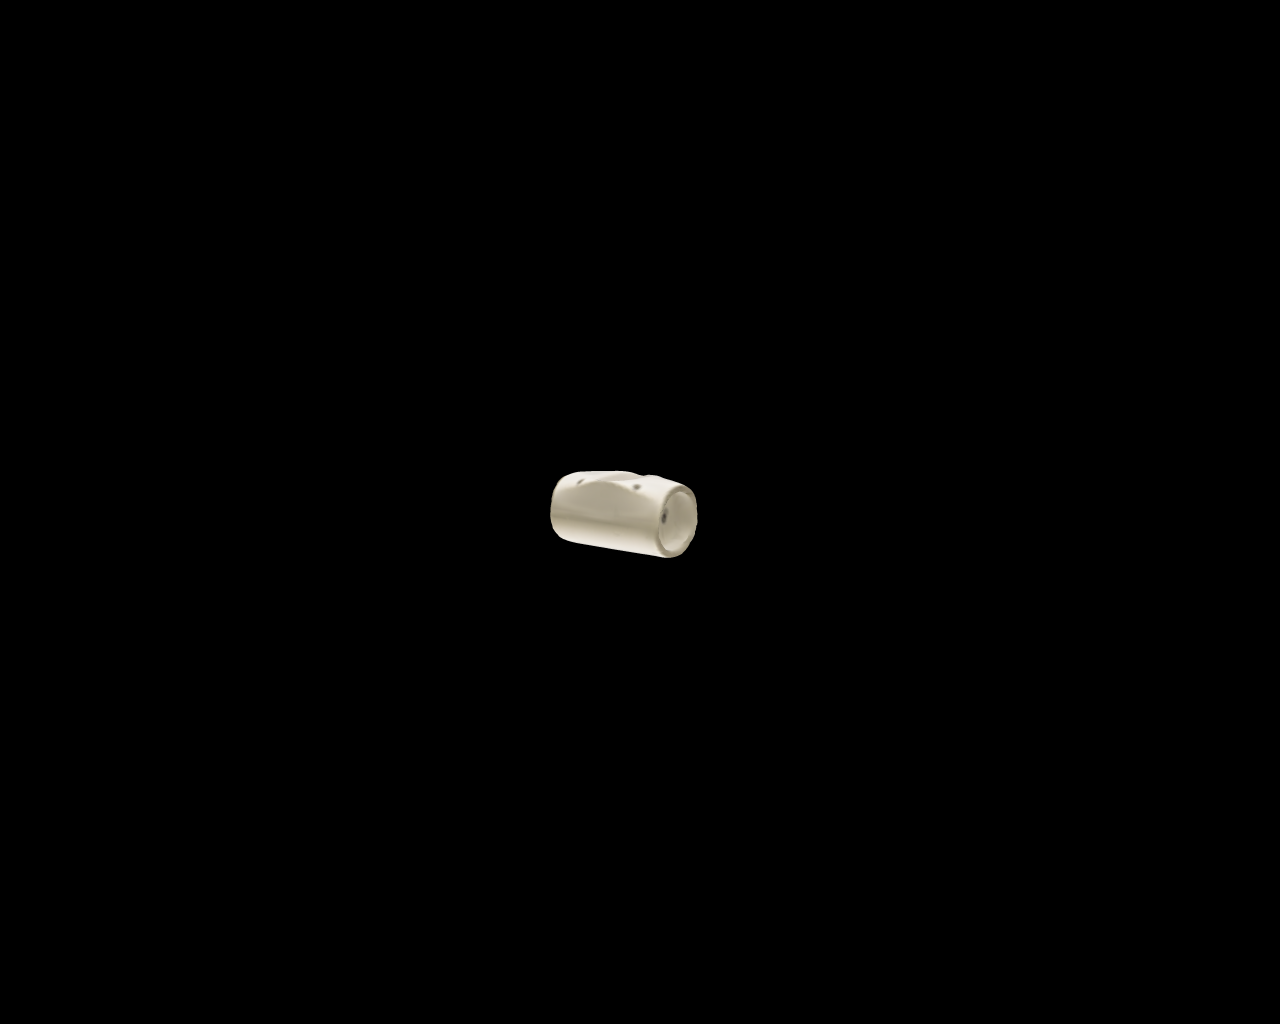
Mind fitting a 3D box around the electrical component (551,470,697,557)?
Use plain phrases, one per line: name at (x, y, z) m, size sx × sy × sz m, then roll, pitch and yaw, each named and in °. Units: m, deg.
electrical component at (0.001, -0.003, 0.650) m, size 0.077 × 0.043 × 0.079 m, roll 8°, pitch 14°, yaw 35°
